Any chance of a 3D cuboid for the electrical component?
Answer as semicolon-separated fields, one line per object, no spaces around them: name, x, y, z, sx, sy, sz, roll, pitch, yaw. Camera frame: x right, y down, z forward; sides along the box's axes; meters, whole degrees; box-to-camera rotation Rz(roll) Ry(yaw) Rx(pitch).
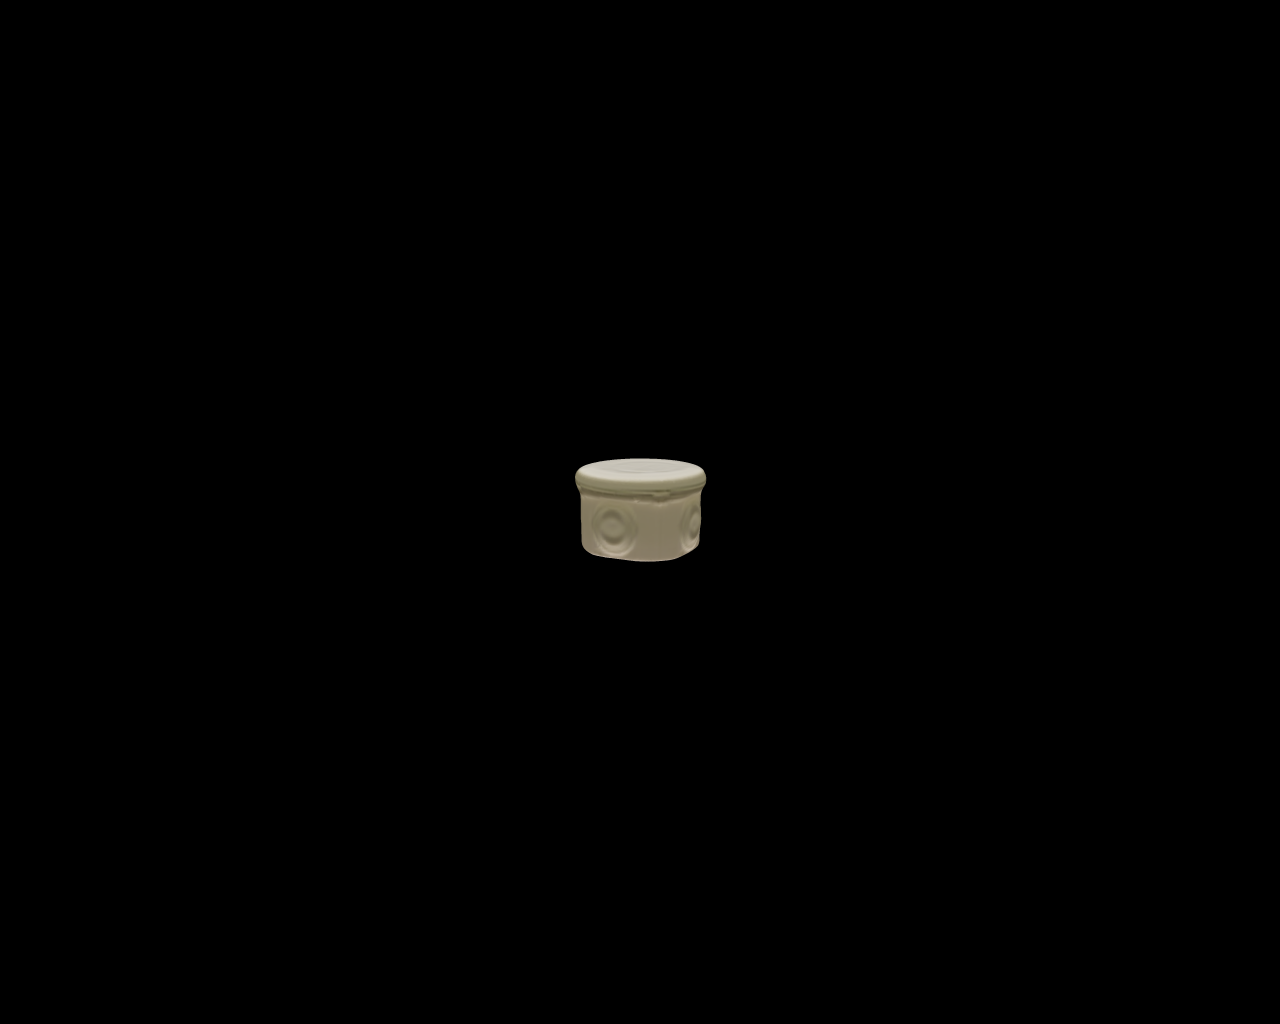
electrical component;0.001;-0.003;0.650;0.080;0.051;0.080;0;12;0
